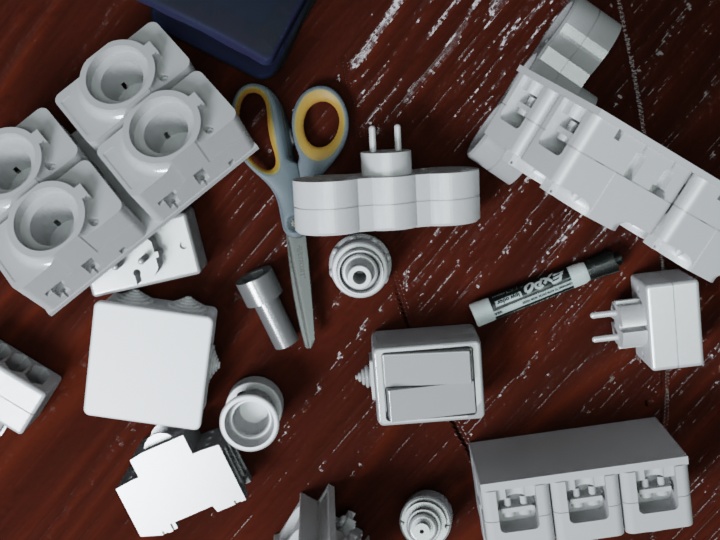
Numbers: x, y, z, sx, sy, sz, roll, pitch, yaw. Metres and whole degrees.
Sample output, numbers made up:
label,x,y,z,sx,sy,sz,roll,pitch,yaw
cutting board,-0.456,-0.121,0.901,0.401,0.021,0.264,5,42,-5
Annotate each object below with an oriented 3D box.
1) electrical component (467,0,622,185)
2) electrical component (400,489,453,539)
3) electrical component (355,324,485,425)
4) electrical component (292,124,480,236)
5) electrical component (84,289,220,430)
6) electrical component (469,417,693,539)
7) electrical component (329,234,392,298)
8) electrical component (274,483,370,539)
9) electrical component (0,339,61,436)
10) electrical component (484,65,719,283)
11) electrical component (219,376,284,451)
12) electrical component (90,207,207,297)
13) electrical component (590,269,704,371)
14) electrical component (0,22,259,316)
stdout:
label,x,y,z,sx,sy,sz,roll,pitch,yaw
electrical component,0.146,-0.120,0.779,0.074,0.052,0.138,33,100,-6
electrical component,0.050,0.194,0.830,0.040,0.078,0.040,0,87,7
electrical component,0.044,0.080,0.813,0.096,0.061,0.061,-4,101,1
electrical component,0.019,-0.068,0.779,0.138,0.052,0.073,-5,101,-13
electrical component,-0.157,0.067,0.817,0.100,0.048,0.099,8,101,-1
electrical component,0.164,0.164,0.814,0.150,0.089,0.061,-8,101,2
electrical component,0.000,0.000,0.797,0.048,0.062,0.048,0,100,1
electrical component,-0.029,0.225,0.810,0.063,0.121,0.078,30,99,-8
electrical component,-0.281,0.102,0.825,0.066,0.047,0.076,33,99,-6
electrical component,0.185,-0.059,0.731,0.186,0.105,0.060,23,104,-29
electrical component,-0.082,0.108,0.822,0.045,0.055,0.045,0,101,0
electrical component,-0.162,-0.011,0.789,0.083,0.075,0.047,-13,100,3
electrical component,0.213,0.039,0.811,0.077,0.047,0.065,-7,100,1
electrical component,-0.180,-0.073,0.744,0.186,0.060,0.105,-40,69,-5
